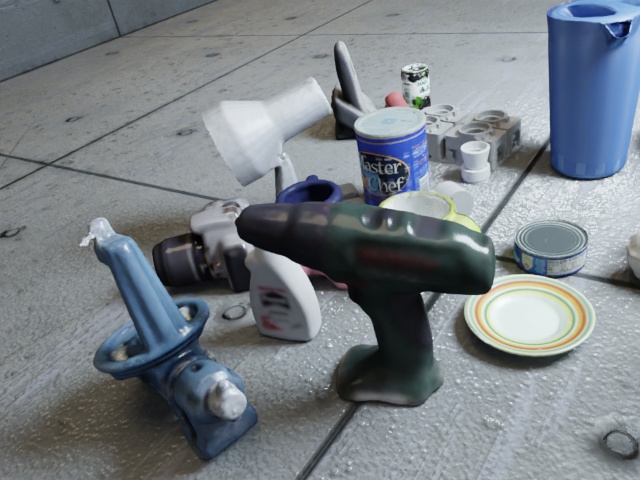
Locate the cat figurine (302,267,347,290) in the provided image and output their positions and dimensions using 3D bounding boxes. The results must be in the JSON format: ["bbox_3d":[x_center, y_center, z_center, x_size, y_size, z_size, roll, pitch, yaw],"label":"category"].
[{"bbox_3d":[0.007,0.003,0.723,0.128,0.118,0.067,-13,32,-2],"label":"cat figurine"}]

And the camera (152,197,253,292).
[{"bbox_3d":[-0.157,0.003,0.789,0.137,0.101,0.143,-13,32,-3],"label":"camera"}]

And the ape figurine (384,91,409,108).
[{"bbox_3d":[0.144,-0.235,1.074,0.078,0.092,0.075,-32,38,-29],"label":"ape figurine"}]

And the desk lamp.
[{"bbox_3d":[-0.050,-0.120,0.842,0.203,0.214,0.117,-15,32,-6],"label":"desk lamp"}]

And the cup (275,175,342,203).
[{"bbox_3d":[-0.008,-0.031,0.801,0.091,0.095,0.117,-7,32,7],"label":"cup"}]

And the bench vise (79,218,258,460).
[{"bbox_3d":[-0.138,0.084,0.545,0.206,0.220,0.122,9,38,29],"label":"bench vise"}]

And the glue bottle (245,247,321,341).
[{"bbox_3d":[-0.049,0.037,0.635,0.078,0.173,0.037,1,34,19],"label":"glue bottle"}]

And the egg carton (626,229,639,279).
[{"bbox_3d":[0.421,0.014,0.620,0.149,0.069,0.107,21,44,40],"label":"egg carton"}]

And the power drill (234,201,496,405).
[{"bbox_3d":[0.047,0.057,0.541,0.229,0.209,0.075,-2,34,15],"label":"power drill"}]

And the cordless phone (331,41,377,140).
[{"bbox_3d":[0.062,-0.306,1.123,0.094,0.185,0.147,-9,32,5],"label":"cordless phone"}]
